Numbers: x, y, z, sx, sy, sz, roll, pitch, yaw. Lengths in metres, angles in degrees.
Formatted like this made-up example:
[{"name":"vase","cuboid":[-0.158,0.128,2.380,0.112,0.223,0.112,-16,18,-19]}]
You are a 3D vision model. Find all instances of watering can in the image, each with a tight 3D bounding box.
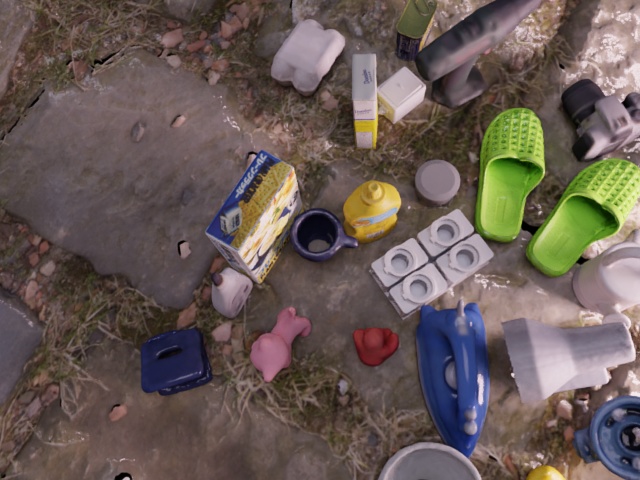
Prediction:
[{"name":"watering can","cuboid":[0.486,0.061,0.908,0.101,0.194,0.173,1,73,3]}]

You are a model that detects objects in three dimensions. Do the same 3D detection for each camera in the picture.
[{"name":"camera","cuboid":[0.520,-0.236,1.047,0.143,0.101,0.136,-24,73,-5]}]

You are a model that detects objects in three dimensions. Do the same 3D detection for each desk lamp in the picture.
[{"name":"desk lamp","cuboid":[0.363,0.174,0.869,0.203,0.213,0.118,-10,72,0]}]

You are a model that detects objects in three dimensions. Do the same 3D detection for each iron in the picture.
[{"name":"iron","cuboid":[0.222,0.220,0.899,0.118,0.141,0.258,-4,73,2]}]

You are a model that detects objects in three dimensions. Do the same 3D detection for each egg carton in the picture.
[{"name":"egg carton","cuboid":[-0.024,-0.361,1.128,0.107,0.069,0.150,28,76,11]}]

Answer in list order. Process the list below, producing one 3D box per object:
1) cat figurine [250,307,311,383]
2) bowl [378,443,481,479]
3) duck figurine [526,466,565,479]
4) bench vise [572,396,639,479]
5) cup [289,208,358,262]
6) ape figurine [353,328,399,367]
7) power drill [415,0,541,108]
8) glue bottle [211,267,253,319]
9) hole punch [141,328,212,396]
[{"name":"cat figurine","cuboid":[-0.070,0.167,0.942,0.067,0.118,0.128,27,76,11]},{"name":"bowl","cuboid":[0.166,0.398,0.882,0.167,0.075,0.167,-1,73,3]},{"name":"duck figurine","cuboid":[0.359,0.398,0.867,0.077,0.086,0.104,-16,73,-2]},{"name":"bench vise","cuboid":[0.492,0.267,0.831,0.207,0.220,0.121,-33,74,-7]},{"name":"cup","cuboid":[0.009,0.004,1.000,0.117,0.095,0.092,11,74,6]},{"name":"ape figurine","cuboid":[0.090,0.169,0.947,0.077,0.092,0.076,26,76,10]},{"name":"power drill","cuboid":[0.273,-0.336,1.033,0.230,0.208,0.075,-30,74,-6]},{"name":"glue bottle","cuboid":[-0.154,0.079,0.944,0.037,0.173,0.078,27,76,11]},{"name":"hole punch","cuboid":[-0.245,0.201,0.954,0.108,0.091,0.101,-17,73,-2]}]
